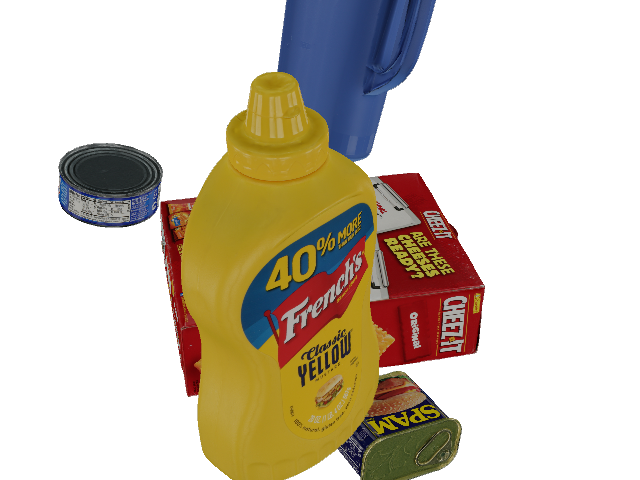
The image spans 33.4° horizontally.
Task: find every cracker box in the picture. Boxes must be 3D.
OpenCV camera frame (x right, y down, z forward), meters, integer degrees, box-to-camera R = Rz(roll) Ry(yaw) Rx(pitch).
[{"bbox_3d":[-0.006,0.028,0.801,0.213,0.072,0.164,-7,35,-10],"label":"cracker box"}]

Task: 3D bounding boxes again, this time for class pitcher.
[{"bbox_3d":[0.028,-0.202,1.063,0.145,0.243,0.149,11,19,-1],"label":"pitcher"}]

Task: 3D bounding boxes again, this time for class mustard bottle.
[{"bbox_3d":[-0.015,0.015,0.466,0.096,0.192,0.058,-31,46,-32],"label":"mustard bottle"}]

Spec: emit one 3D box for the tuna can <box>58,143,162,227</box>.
[{"bbox_3d":[-0.177,-0.047,0.898,0.086,0.034,0.086,8,33,-5],"label":"tuna can"}]

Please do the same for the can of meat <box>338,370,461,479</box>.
[{"bbox_3d":[0.060,0.167,0.958,0.101,0.057,0.084,-11,33,-27],"label":"can of meat"}]

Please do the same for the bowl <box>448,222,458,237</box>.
[{"bbox_3d":[0.058,0.013,1.086,0.162,0.055,0.162,2,18,-1],"label":"bowl"}]
